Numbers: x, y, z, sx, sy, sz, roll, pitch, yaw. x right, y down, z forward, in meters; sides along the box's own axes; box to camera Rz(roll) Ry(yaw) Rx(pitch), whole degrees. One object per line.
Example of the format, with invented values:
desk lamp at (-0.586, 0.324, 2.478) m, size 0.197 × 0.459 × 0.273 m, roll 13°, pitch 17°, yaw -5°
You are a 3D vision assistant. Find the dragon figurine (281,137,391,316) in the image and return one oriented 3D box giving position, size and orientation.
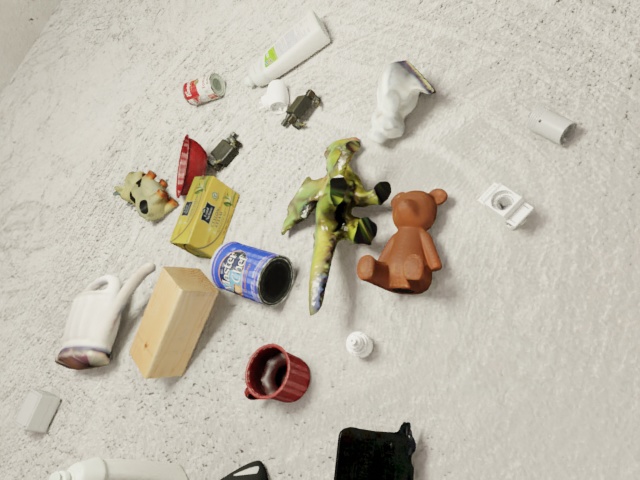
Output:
dragon figurine at (0.003, -0.051, 1.006) m, size 0.241 × 0.121 × 0.417 m, roll -12°, pitch 48°, yaw 58°

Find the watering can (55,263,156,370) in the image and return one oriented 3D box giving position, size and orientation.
watering can at (-0.501, 0.178, 1.185) m, size 0.344 × 0.103 × 0.229 m, roll -21°, pitch 54°, yaw 37°

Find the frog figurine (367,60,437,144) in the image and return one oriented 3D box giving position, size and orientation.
frog figurine at (0.144, -0.276, 1.036) m, size 0.158 × 0.122 × 0.140 m, roll -41°, pitch 17°, yaw 19°
